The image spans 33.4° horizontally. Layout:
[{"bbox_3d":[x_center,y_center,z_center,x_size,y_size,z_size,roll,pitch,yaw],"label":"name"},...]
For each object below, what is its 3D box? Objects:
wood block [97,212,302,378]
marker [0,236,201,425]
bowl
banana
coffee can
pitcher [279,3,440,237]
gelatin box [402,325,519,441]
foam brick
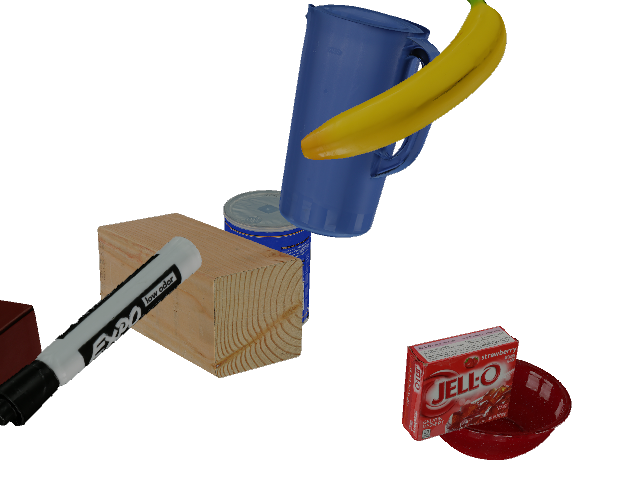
[{"bbox_3d":[-0.113,0.043,0.964,0.090,0.090,0.206,-11,19,-37],"label":"wood block"},{"bbox_3d":[-0.097,0.038,0.467,0.020,0.020,0.121,0,33,43],"label":"marker"},{"bbox_3d":[0.172,0.177,1.096,0.162,0.055,0.162,2,24,-1],"label":"bowl"},{"bbox_3d":[0.074,-0.113,0.774,0.197,0.037,0.070,-41,35,-20],"label":"banana"},{"bbox_3d":[-0.062,0.025,1.248,0.103,0.140,0.103,1,26,-1],"label":"coffee can"},{"bbox_3d":[0.036,-0.127,1.161,0.145,0.243,0.149,10,19,-8],"label":"pitcher"},{"bbox_3d":[0.109,0.112,0.842,0.089,0.073,0.030,-10,30,-24],"label":"gelatin box"},{"bbox_3d":[-0.231,0.080,0.711,0.053,0.051,0.078,8,29,23],"label":"foam brick"}]
